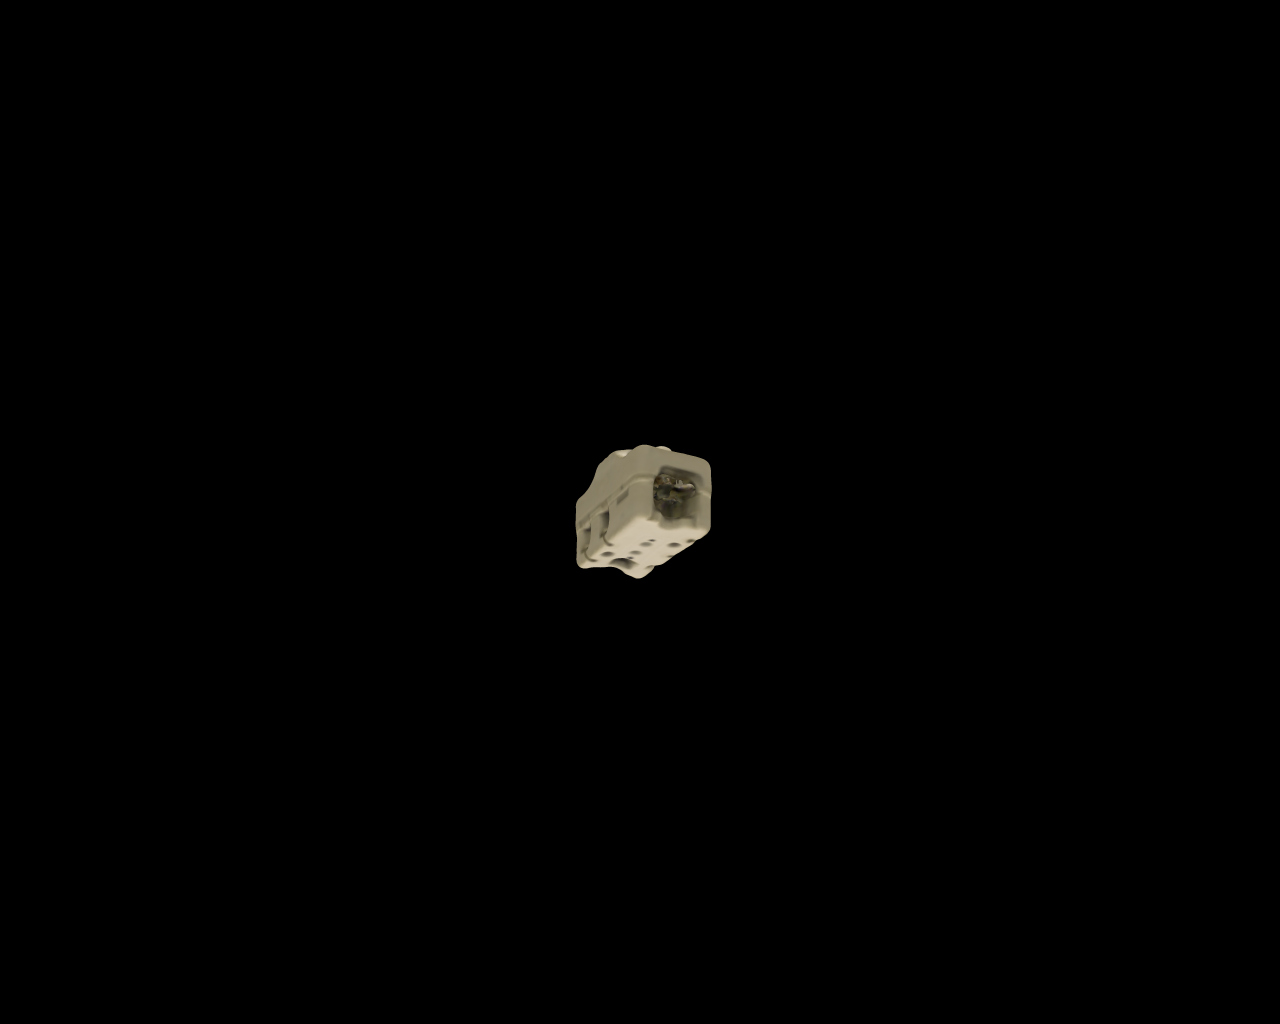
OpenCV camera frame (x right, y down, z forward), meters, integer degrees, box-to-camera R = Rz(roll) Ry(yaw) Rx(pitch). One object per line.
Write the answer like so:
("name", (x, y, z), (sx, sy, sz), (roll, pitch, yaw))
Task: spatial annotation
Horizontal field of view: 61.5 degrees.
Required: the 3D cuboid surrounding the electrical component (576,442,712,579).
("electrical component", (0.001, -0.003, 0.650), (0.050, 0.056, 0.089), (12, -27, -25))
